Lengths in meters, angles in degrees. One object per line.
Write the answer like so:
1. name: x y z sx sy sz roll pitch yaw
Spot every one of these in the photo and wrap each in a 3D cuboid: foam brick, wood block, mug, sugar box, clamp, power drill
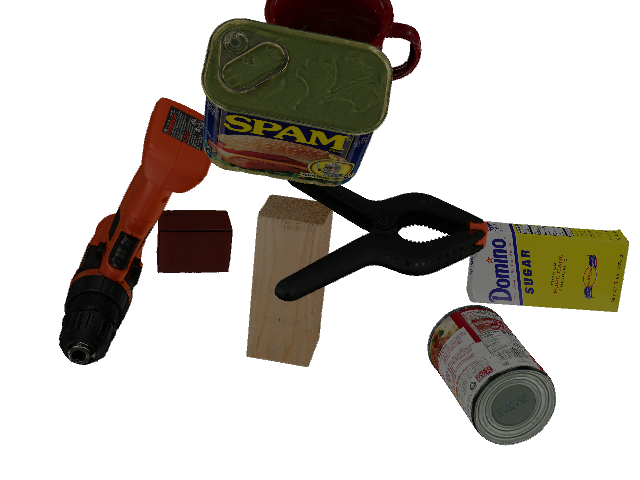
1. foam brick: -0.136 0.000 1.143 0.078 0.051 0.053 0 25 -10
2. wood block: -0.042 0.053 1.443 0.090 0.206 0.090 9 22 6
3. mug: 0.017 -0.143 0.800 0.117 0.093 0.081 1 -33 -2
4. sugar box: 0.265 0.031 1.257 0.176 0.093 0.048 2 20 -1
5. clamp: 0.055 0.000 1.036 0.210 0.164 0.036 7 -38 7
6. power drill: -0.152 -0.010 0.869 0.057 0.188 0.184 26 30 -16

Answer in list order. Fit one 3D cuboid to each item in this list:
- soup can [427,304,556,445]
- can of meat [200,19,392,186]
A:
1. soup can: 0.131 0.102 0.823 0.068 0.068 0.102 0 23 -14
2. can of meat: -0.018 -0.074 0.611 0.102 0.057 0.084 10 -21 -4
